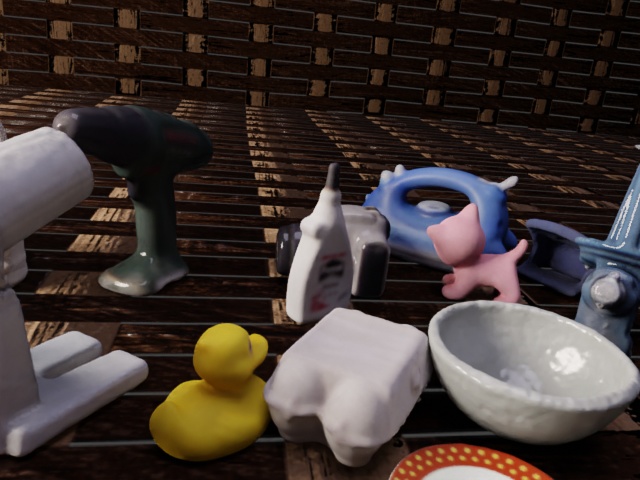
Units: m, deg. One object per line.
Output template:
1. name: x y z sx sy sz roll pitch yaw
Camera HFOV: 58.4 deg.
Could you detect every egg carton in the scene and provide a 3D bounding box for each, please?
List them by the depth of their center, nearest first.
1. egg carton: 0.029 0.113 0.466 0.107 0.069 0.151 14 21 22

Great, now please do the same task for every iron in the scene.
1. iron: 0.161 -0.046 0.843 0.257 0.141 0.119 14 21 23

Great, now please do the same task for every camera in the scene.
1. camera: 0.013 0.000 0.731 0.137 0.101 0.143 2 20 -10

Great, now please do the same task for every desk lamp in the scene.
1. desk lamp: -0.228 0.035 0.392 0.117 0.213 0.204 15 22 25

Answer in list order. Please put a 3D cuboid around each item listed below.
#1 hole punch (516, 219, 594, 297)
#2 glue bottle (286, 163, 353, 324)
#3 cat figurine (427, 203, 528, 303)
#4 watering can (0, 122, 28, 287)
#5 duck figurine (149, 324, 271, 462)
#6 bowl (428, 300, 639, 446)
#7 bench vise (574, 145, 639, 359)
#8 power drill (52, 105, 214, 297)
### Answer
1. hole punch: 0.342 0.017 0.796 0.101 0.091 0.108 -8 24 -35
2. glue bottle: 0.006 0.002 0.614 0.078 0.173 0.037 -12 27 -41
3. cat figurine: 0.194 0.015 0.716 0.127 0.118 0.067 9 20 10
4. watering can: -0.381 -0.048 0.610 0.172 0.194 0.101 9 20 8
5. duck figurine: -0.077 0.106 0.429 0.077 0.086 0.105 21 24 36
6. bowl: 0.169 0.119 0.482 0.167 0.075 0.167 5 20 -2
7. bench vise: 0.349 0.010 0.623 0.121 0.220 0.208 11 20 15
8. power drill: -0.200 -0.050 0.646 0.075 0.208 0.230 12 20 17
